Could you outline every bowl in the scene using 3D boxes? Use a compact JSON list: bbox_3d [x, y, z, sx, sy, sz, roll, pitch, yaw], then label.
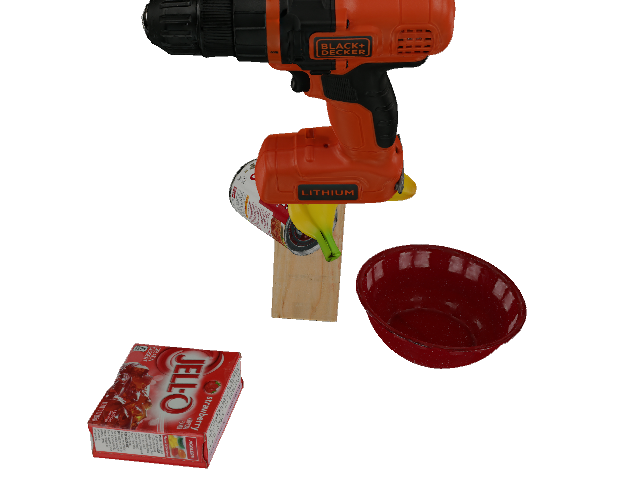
[{"bbox_3d":[0.109,0.071,1.010,0.162,0.055,0.162,6,34,-4],"label":"bowl"}]

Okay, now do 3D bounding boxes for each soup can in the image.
[{"bbox_3d":[-0.040,-0.036,1.110,0.068,0.068,0.102,0,26,-44],"label":"soup can"}]

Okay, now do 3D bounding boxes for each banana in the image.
[{"bbox_3d":[0.021,-0.037,0.860,0.037,0.069,0.197,-34,2,31],"label":"banana"}]

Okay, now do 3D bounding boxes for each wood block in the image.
[{"bbox_3d":[-0.015,-0.008,1.399,0.090,0.206,0.091,4,24,0],"label":"wood block"}]

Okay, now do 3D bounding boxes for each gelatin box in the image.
[{"bbox_3d":[-0.094,0.100,0.663,0.073,0.030,0.089,4,29,11],"label":"gelatin box"}]

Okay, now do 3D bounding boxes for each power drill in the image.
[{"bbox_3d":[-0.012,-0.095,0.688,0.184,0.057,0.188,0,-30,2],"label":"power drill"}]
